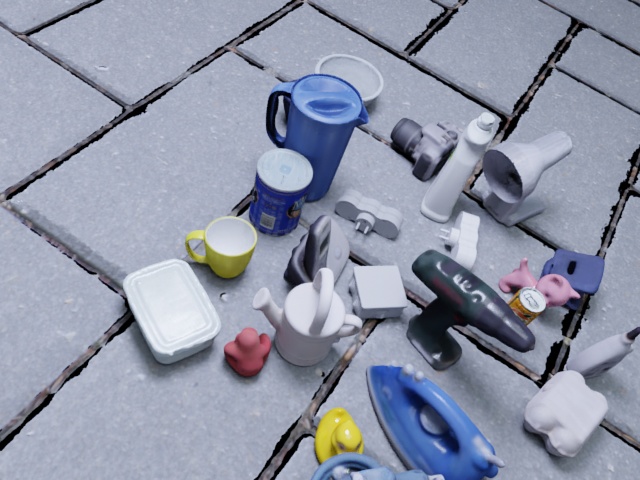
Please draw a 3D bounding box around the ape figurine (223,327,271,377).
[{"bbox_3d":[-0.115,0.172,0.918,0.078,0.092,0.076,6,54,-11],"label":"ape figurine"}]

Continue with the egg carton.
[{"bbox_3d":[0.423,0.296,0.987,0.151,0.069,0.107,-33,68,-32],"label":"egg carton"}]

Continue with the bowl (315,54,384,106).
[{"bbox_3d":[0.063,-0.363,1.365,0.167,0.074,0.167,7,53,-10],"label":"bowl"}]

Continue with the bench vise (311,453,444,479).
[{"bbox_3d":[0.076,0.330,0.774,0.208,0.219,0.121,-19,61,-26],"label":"bench vise"}]

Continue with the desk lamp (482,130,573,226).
[{"bbox_3d":[0.424,-0.133,1.208,0.204,0.213,0.117,-21,63,-27],"label":"desk lamp"}]

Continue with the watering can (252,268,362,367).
[{"bbox_3d":[-0.018,0.119,0.917,0.173,0.194,0.100,-7,57,-19],"label":"watering can"}]

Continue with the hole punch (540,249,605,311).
[{"bbox_3d":[0.507,0.072,1.160,0.101,0.091,0.109,30,53,7],"label":"hole punch"}]

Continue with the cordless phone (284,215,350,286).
[{"bbox_3d":[0.009,0.004,1.014,0.094,0.185,0.148,26,52,5],"label":"cordless phone"}]

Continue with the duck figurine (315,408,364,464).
[{"bbox_3d":[0.036,0.301,0.868,0.077,0.086,0.104,3,54,-13],"label":"duck figurine"}]

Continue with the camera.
[{"bbox_3d":[0.241,-0.231,1.301,0.136,0.101,0.143,40,55,15],"label":"camera"}]

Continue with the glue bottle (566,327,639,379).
[{"bbox_3d":[0.516,0.198,1.019,0.078,0.173,0.037,-4,56,-17],"label":"glue bottle"}]

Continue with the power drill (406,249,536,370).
[{"bbox_3d":[0.232,0.133,0.966,0.076,0.208,0.229,-29,66,-30],"label":"power drill"}]

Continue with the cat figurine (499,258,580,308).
[{"bbox_3d":[0.429,0.088,1.110,0.067,0.118,0.127,-29,67,-30],"label":"cat figurine"}]

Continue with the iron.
[{"bbox_3d":[0.173,0.274,0.890,0.119,0.141,0.258,-29,66,-30],"label":"iron"}]

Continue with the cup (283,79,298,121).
[{"bbox_3d":[-0.044,-0.283,1.265,0.092,0.095,0.118,12,53,-7],"label":"cup"}]
